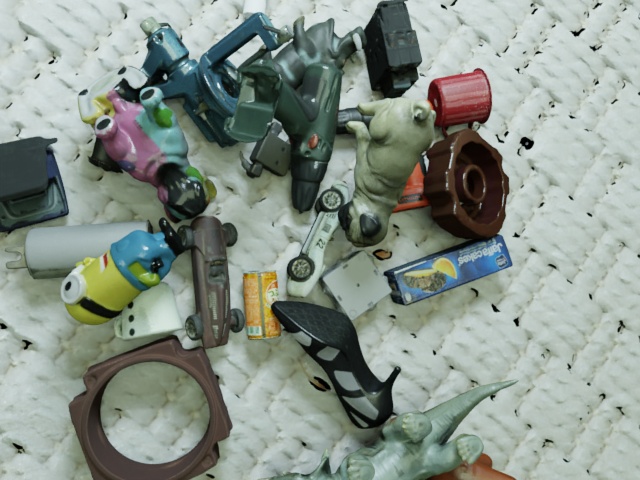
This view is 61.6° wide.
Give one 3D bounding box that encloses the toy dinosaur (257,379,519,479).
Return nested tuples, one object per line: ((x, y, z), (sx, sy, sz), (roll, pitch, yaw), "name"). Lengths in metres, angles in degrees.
((0.106, 0.326, 0.801), (0.405, 0.192, 0.131), (-23, 82, -16), "toy dinosaur")

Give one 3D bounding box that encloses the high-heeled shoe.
((0.013, 0.198, 0.843), (0.249, 0.086, 0.145), (31, 121, 3), "high-heeled shoe")

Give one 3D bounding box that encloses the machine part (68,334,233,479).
((-0.245, 0.257, 0.792), (0.201, 0.087, 0.201), (-20, 90, -9), "machine part")

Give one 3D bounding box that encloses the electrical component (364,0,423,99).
((0.116, -0.302, 0.874), (0.058, 0.115, 0.134), (-11, 86, -8), "electrical component")

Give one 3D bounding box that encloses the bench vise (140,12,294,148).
((-0.151, -0.264, 0.803), (0.241, 0.129, 0.223), (-27, 99, 26), "bench vise")

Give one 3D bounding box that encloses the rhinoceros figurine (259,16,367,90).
((-0.013, -0.298, 0.874), (0.190, 0.073, 0.112), (-32, 90, -10), "rhinoceros figurine")

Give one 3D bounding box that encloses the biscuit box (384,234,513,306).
((0.213, 0.048, 0.891), (0.203, 0.063, 0.059), (-19, 90, -9), "biscuit box")

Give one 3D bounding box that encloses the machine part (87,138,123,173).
((-0.321, -0.174, 0.835), (0.084, 0.039, 0.138), (11, 82, -16), "machine part")

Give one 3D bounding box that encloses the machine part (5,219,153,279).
((-0.337, 0.013, 0.798), (0.243, 0.079, 0.079), (-5, 87, -9), "machine part")

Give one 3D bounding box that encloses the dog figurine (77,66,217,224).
((-0.242, -0.126, 0.796), (0.108, 0.219, 0.192), (-37, 48, -10), "dog figurine")

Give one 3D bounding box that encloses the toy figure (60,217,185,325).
((-0.268, 0.047, 0.738), (0.180, 0.082, 0.089), (-32, 105, -4), "toy figure")

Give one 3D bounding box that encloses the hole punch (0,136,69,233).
((-0.443, -0.082, 0.793), (0.142, 0.092, 0.116), (-17, 59, -8), "hole punch")

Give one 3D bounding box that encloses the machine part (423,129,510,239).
((0.239, -0.087, 0.874), (0.179, 0.056, 0.179), (7, 79, -38), "machine part")

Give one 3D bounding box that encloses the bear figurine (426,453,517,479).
((0.202, 0.428, 0.836), (0.132, 0.120, 0.195), (21, 85, -11), "bear figurine")

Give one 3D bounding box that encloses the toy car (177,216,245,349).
((-0.164, 0.062, 0.820), (0.089, 0.053, 0.202), (-2, 84, -43), "toy car")

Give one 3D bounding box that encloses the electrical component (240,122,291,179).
((-0.084, -0.145, 0.869), (0.078, 0.045, 0.102), (21, 85, -36), "electrical component")

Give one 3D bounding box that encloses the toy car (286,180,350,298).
((-0.002, -0.003, 0.855), (0.056, 0.073, 0.201), (25, 83, -4), "toy car")

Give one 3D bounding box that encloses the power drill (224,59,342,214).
((-0.042, -0.157, 0.787), (0.086, 0.207, 0.232), (19, 96, 35), "power drill")

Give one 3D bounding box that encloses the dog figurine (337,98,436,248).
((0.098, -0.090, 0.768), (0.121, 0.172, 0.190), (8, 76, -9), "dog figurine")
